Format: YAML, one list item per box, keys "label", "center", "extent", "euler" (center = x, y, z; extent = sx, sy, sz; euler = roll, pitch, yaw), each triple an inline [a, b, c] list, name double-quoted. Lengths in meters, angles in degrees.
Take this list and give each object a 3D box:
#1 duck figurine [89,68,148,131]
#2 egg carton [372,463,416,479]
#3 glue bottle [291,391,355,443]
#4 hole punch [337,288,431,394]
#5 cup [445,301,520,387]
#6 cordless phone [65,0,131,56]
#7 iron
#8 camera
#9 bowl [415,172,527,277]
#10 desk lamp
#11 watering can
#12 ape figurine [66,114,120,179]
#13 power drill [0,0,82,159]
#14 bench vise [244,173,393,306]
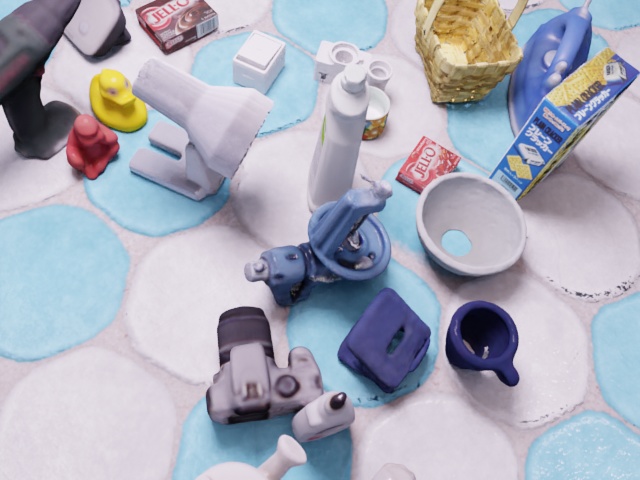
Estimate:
- label: "duck figurine"
  center: [-0.315, -0.228, 0.879]
  extent: [0.104, 0.086, 0.078]
  euler: [43, 66, 13]
- label: "egg carton"
  center: [0.075, 0.343, 0.661]
  extent: [0.107, 0.069, 0.150]
  euler: [42, 66, 13]
- label: "glue bottle"
  center: [0.010, 0.200, 0.664]
  extent: [0.078, 0.173, 0.037]
  euler: [-17, 67, -15]
- label: "hole punch"
  center: [0.091, 0.132, 0.755]
  extent: [0.101, 0.091, 0.109]
  euler: [34, 64, 9]
- label: "cup"
  center: [0.212, 0.148, 0.762]
  extent: [0.092, 0.095, 0.117]
  euler: [-26, 70, -19]
- label: "cordless phone"
  center: [-0.375, -0.399, 0.899]
  extent: [0.094, 0.185, 0.147]
  euler: [-38, 74, -22]
- label: "iron"
  center: [0.406, -0.299, 0.984]
  extent: [0.118, 0.141, 0.258]
  euler: [25, 63, 5]
- label: "camera"
  center: [-0.074, 0.150, 0.718]
  extent: [0.143, 0.101, 0.136]
  euler: [-6, 65, -11]
- label: "bowl"
  center: [0.215, -0.013, 0.853]
  extent: [0.167, 0.075, 0.167]
  euler: [3, 64, -6]
- label: "desk lamp"
  center: [-0.169, -0.145, 0.787]
  extent: [0.203, 0.213, 0.118]
  euler: [22, 63, 4]
- label: "watering can"
  center: [-0.089, 0.279, 0.599]
  extent: [0.101, 0.194, 0.173]
  euler: [24, 63, 5]
- label: "ape figurine"
  center: [-0.334, -0.146, 0.832]
  extent: [0.078, 0.092, 0.076]
  euler: [-17, 67, -15]
- label: "power drill"
  center: [-0.400, -0.218, 0.793]
  extent: [0.075, 0.208, 0.230]
  euler: [32, 64, 9]
- label: "bench vise"
  center: [0.014, 0.011, 0.732]
  extent: [0.208, 0.220, 0.121]
  euler: [-35, 73, -22]
